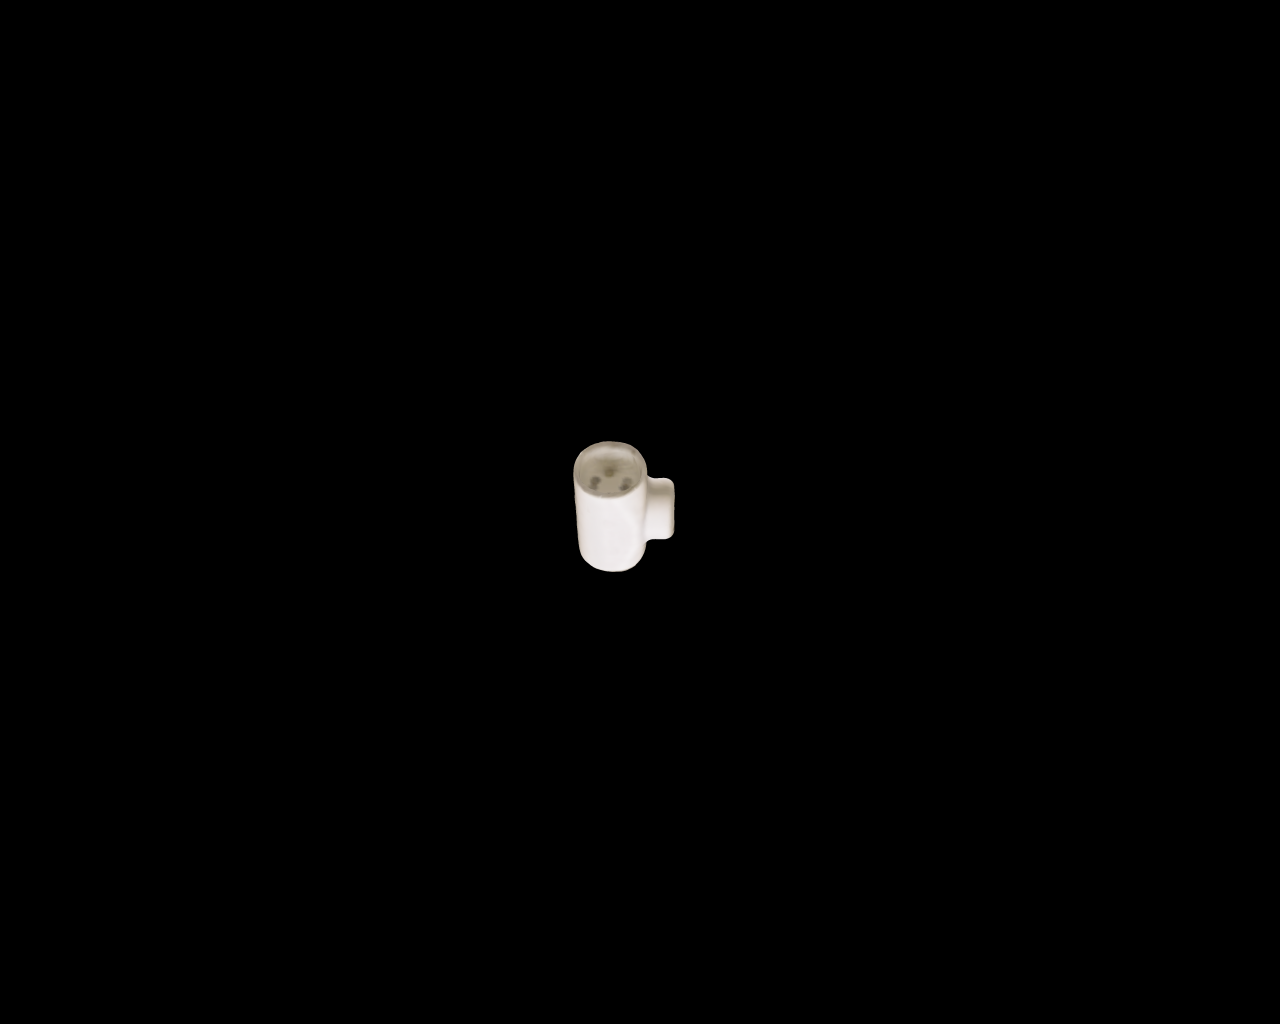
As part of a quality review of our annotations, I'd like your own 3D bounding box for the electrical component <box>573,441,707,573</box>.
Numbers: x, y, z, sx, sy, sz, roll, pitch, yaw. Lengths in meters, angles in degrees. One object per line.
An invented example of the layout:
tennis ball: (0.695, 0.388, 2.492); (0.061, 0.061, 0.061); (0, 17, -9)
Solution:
electrical component: (0.001, -0.003, 0.650); (0.079, 0.044, 0.077); (0, -37, 0)
